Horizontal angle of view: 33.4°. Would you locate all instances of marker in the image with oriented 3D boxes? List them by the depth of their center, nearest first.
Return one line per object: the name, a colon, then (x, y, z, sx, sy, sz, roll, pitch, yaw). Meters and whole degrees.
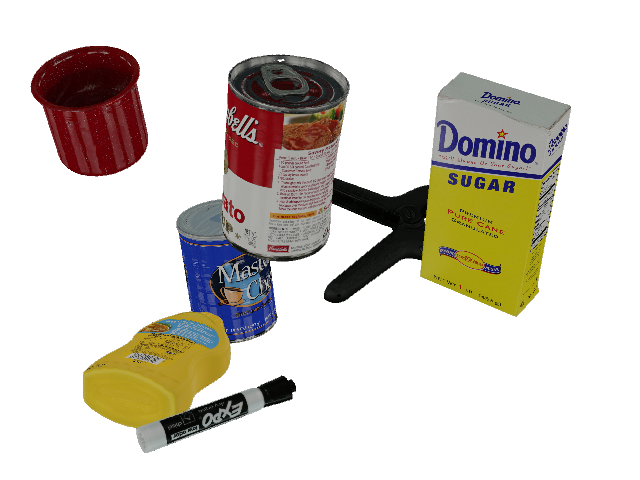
marker: (-0.072, 0.122, 0.761, 0.120, 0.020, 0.020, -17, 7, -26)

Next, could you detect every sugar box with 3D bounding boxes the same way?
sugar box: (0.131, -0.033, 0.825, 0.093, 0.176, 0.048, 22, 44, 26)

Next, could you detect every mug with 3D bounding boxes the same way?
mug: (-0.200, -0.119, 0.942, 0.093, 0.081, 0.117, -14, 45, -9)

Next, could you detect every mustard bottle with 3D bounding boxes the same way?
mustard bottle: (-0.141, 0.113, 1.027, 0.096, 0.058, 0.191, 9, 20, 18)

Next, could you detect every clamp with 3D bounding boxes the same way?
clamp: (0.084, -0.006, 1.065, 0.210, 0.164, 0.036, 0, -39, -6)

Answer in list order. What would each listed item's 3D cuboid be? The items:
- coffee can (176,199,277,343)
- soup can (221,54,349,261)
coffee can: (-0.109, 0.035, 1.255, 0.103, 0.140, 0.103, -5, 26, 2)
soup can: (-0.022, -0.048, 0.621, 0.068, 0.102, 0.068, 5, 34, -3)
